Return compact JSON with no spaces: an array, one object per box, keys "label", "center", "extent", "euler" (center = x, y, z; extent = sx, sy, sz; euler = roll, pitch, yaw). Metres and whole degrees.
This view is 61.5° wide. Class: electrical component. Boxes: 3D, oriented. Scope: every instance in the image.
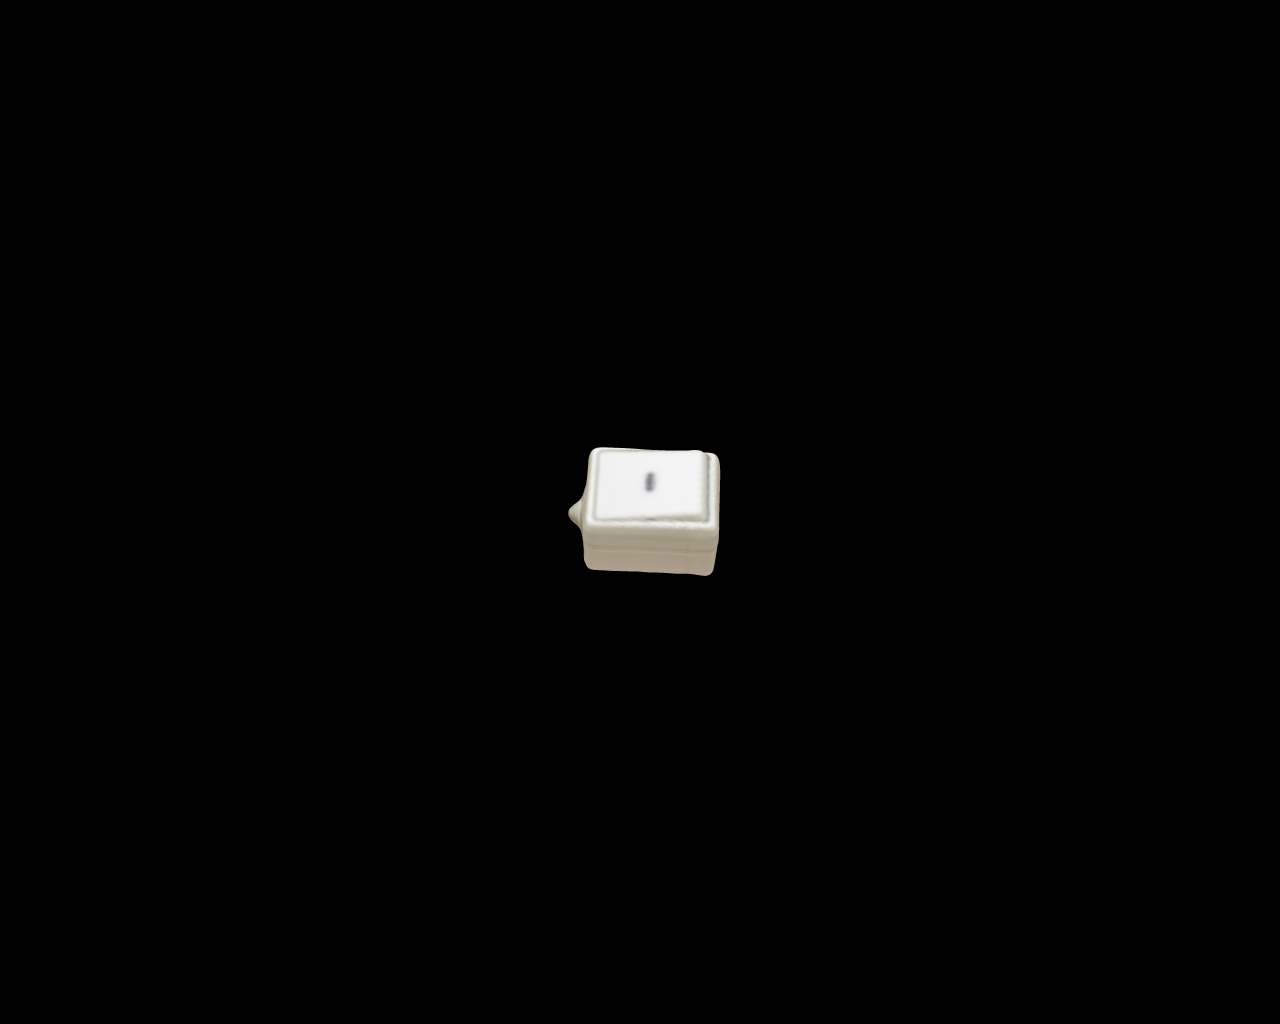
[{"label":"electrical component","center":[0.001,-0.003,0.650],"extent":[0.096,0.062,0.061],"euler":[3,-34,2]}]
